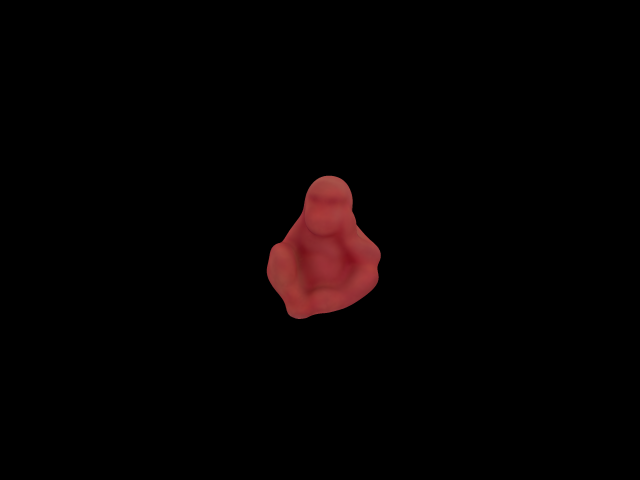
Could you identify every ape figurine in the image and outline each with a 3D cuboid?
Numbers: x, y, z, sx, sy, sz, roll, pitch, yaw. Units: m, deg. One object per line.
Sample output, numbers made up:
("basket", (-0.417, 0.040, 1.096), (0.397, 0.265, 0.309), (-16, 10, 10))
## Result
("ape figurine", (0.004, 0.001, 0.400), (0.077, 0.092, 0.076), (1, 9, 8))
